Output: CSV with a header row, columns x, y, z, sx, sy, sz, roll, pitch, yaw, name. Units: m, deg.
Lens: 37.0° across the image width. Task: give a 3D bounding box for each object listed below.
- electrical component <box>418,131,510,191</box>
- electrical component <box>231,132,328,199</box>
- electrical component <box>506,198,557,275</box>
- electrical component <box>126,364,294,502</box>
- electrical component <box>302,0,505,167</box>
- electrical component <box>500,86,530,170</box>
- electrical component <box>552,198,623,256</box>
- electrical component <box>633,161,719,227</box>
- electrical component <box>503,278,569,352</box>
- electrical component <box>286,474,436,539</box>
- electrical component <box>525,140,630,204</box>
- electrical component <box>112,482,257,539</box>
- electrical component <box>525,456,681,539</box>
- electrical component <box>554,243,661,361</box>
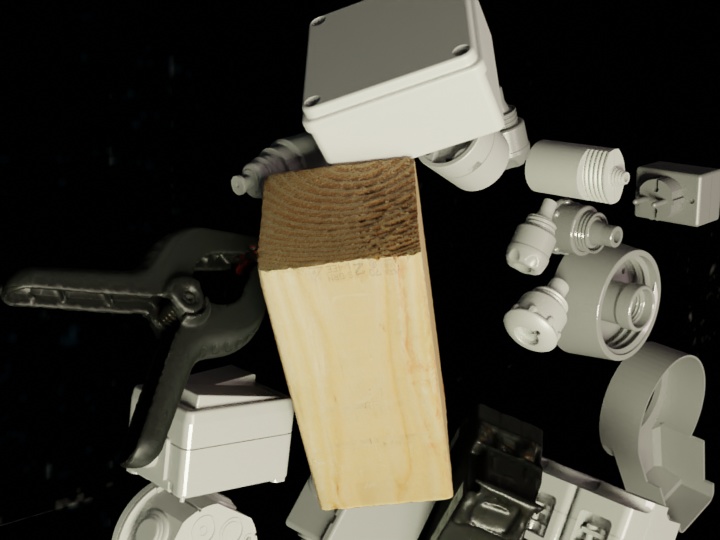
x,y,z,sx,sy,sz,roll,pitch,yaw,name
0.075,-0.088,0.771,0.047,0.055,0.055,32,78,-48,electrical component
-0.045,-0.062,0.667,0.078,0.040,0.040,-22,115,-39,electrical component
0.142,-0.029,0.867,0.035,0.035,0.061,38,72,-43,electrical component
-0.095,0.095,0.645,0.096,0.062,0.061,-2,102,-45,electrical component
0.025,-0.118,0.646,0.108,0.109,0.056,-89,157,-47,electrical component
0.107,-0.109,0.811,0.035,0.035,0.061,-35,121,-33,electrical component
0.186,-0.032,0.889,0.048,0.062,0.048,-14,110,-42,electrical component
0.276,-0.066,0.966,0.077,0.066,0.047,-16,112,-41,electrical component
0.151,0.033,0.886,0.062,0.048,0.048,-51,131,-31,electrical component
0.004,0.166,0.771,0.100,0.048,0.099,42,71,-43,electrical component
0.177,-0.078,0.854,0.043,0.081,0.043,-14,110,-42,electrical component
-0.107,0.170,0.660,0.080,0.051,0.080,-14,110,-42,electrical component
0.168,0.193,0.868,0.089,0.150,0.061,25,84,-46,electrical component
0.221,0.027,0.941,0.108,0.060,0.108,-14,111,-42,electrical component
